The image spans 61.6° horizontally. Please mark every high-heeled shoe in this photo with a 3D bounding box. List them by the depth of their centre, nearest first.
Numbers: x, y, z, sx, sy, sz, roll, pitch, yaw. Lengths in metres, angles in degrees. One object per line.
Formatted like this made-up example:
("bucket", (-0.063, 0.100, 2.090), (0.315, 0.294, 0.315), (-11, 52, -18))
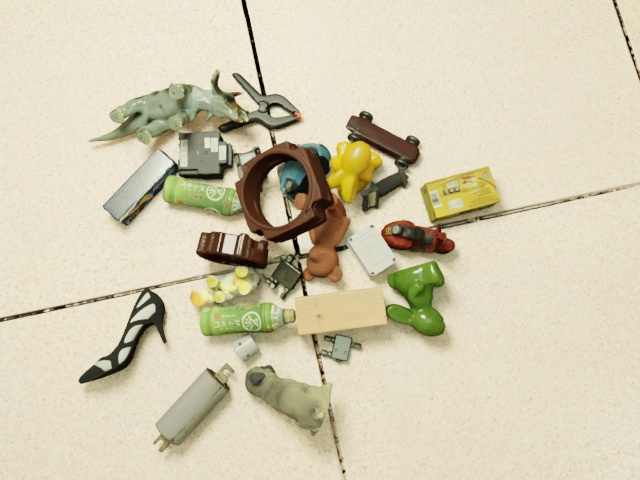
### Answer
("high-heeled shoe", (-0.474, 0.224, 1.266), (0.249, 0.086, 0.145), (-27, 78, -10))

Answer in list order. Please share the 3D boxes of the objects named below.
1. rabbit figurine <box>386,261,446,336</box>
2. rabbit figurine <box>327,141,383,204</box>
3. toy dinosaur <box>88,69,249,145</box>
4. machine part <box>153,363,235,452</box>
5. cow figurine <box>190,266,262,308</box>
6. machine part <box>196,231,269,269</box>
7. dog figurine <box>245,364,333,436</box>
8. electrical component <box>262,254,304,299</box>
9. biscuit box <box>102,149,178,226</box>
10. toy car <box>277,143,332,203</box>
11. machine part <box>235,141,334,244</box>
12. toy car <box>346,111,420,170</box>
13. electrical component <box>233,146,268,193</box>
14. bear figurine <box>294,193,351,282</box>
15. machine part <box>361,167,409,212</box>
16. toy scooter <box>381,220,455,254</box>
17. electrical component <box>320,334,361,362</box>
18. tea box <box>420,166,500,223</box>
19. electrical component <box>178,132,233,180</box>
("rabbit figurine", (0.233, 0.149, 1.270), (0.159, 0.121, 0.170), (-15, 78, 3))
("rabbit figurine", (0.072, -0.177, 1.298), (0.122, 0.173, 0.162), (34, 77, 1))
("toy dinosaur", (-0.374, -0.324, 1.331), (0.405, 0.192, 0.131), (-5, 112, 22))
("machine part", (-0.293, 0.382, 1.241), (0.079, 0.079, 0.243), (41, 83, 5))
("cow figurine", (-0.226, 0.113, 1.290), (0.167, 0.098, 0.068), (-20, 85, 15))
("machine part", (-0.203, 0.024, 1.260), (0.179, 0.179, 0.056), (9, 77, 0))
("dog figurine", (-0.081, 0.350, 1.209), (0.191, 0.172, 0.121), (21, 70, -5))
("electrical component", (-0.089, 0.083, 1.305), (0.078, 0.045, 0.102), (41, 98, 14))
("biscuit box", (-0.441, -0.131, 1.335), (0.063, 0.059, 0.202), (41, 82, 4))
("toy car", (-0.052, -0.177, 1.339), (0.103, 0.109, 0.161), (37, 93, 28))
("machine part", (-0.085, -0.109, 1.237), (0.201, 0.087, 0.201), (-24, 75, 19))
("toy car", (0.160, -0.253, 1.372), (0.202, 0.053, 0.089), (26, 76, -1))
("electrical component", (-0.170, -0.170, 1.353), (0.075, 0.047, 0.119), (-19, 82, -4))
("bear figurine", (0.000, -0.003, 1.293), (0.120, 0.131, 0.196), (5, 74, 30))
("machine part", (0.159, -0.126, 1.345), (0.139, 0.084, 0.039), (-33, 52, -15))
("toy scooter", (0.241, -0.008, 1.290), (0.184, 0.135, 0.075), (12, 82, 2))
("electrical component", (0.051, 0.262, 1.296), (0.094, 0.021, 0.063), (12, 80, 0))
("tea box", (0.349, -0.113, 1.344), (0.170, 0.068, 0.098), (-13, 81, -5))
("electrical component", (-0.287, -0.211, 1.353), (0.134, 0.058, 0.115), (1, 83, -1))
